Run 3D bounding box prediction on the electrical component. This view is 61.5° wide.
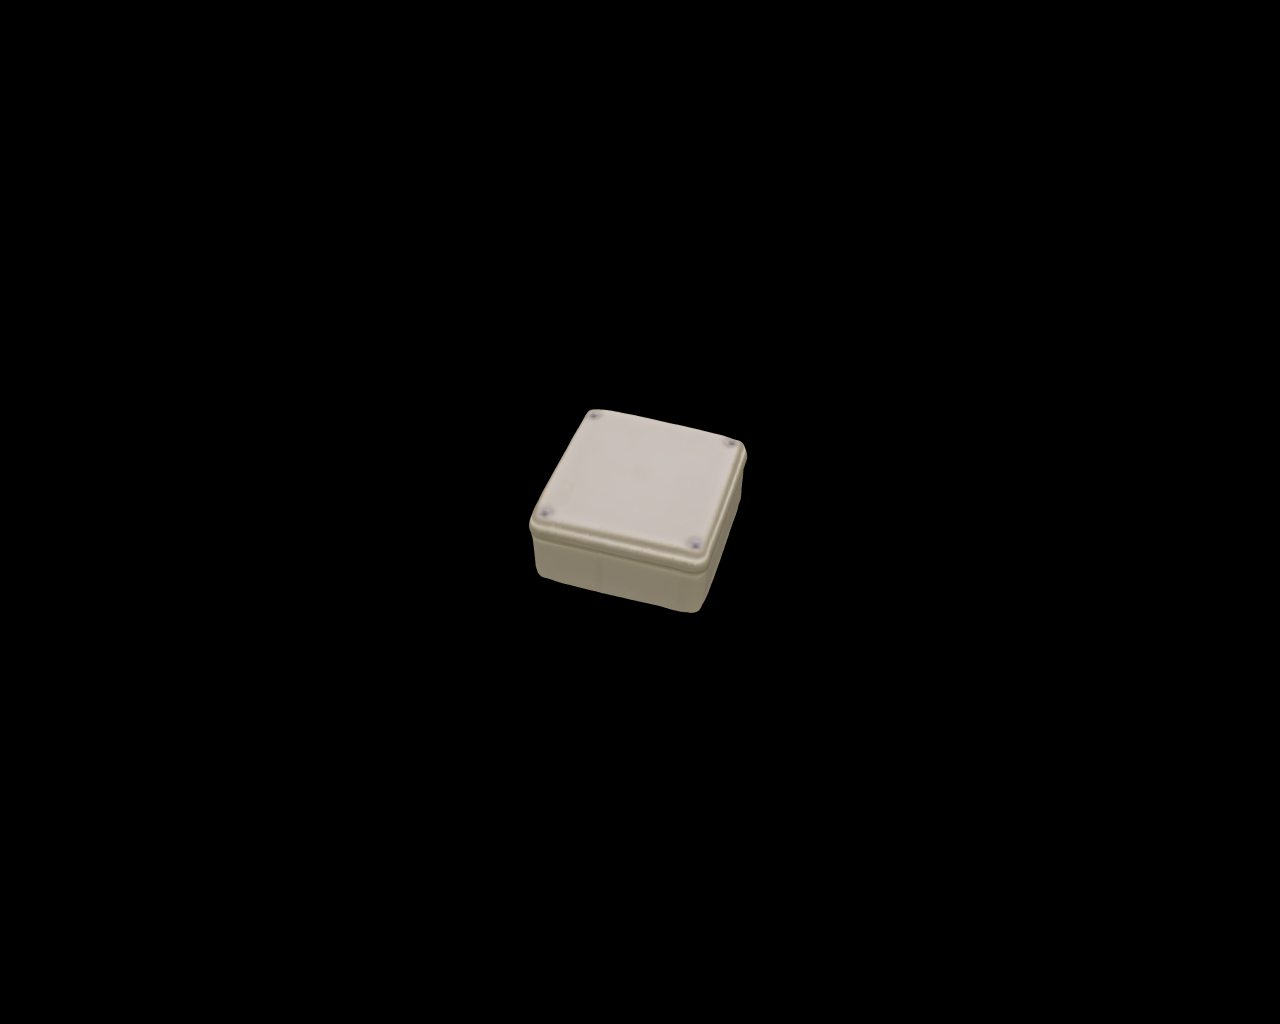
[{"bbox_3d":[0.001,-0.003,0.650,0.109,0.056,0.109,13,47,12],"label":"electrical component"}]
